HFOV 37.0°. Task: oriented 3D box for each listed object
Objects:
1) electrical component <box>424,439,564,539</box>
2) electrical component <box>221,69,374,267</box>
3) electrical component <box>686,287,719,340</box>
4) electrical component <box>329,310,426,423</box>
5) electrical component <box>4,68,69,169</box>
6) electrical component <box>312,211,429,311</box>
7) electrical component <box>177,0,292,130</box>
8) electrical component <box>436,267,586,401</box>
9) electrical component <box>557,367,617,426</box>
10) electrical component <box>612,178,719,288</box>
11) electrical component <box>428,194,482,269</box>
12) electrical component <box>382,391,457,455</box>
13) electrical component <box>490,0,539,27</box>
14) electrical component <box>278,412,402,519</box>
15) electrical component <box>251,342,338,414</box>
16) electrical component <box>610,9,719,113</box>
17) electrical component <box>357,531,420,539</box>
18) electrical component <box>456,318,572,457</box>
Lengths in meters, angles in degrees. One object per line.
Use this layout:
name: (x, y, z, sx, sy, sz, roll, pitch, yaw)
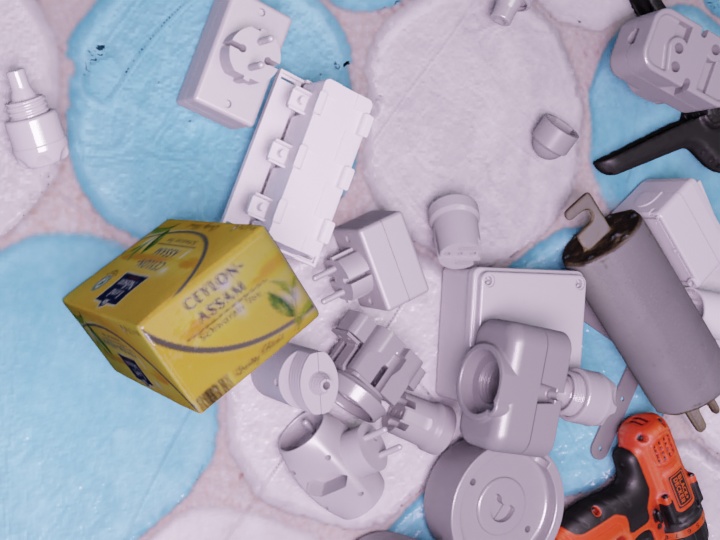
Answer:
electrical component: (0.102, 0.184, 0.860, 0.108, 0.060, 0.108, -2, 94, -28)
electrical component: (-0.039, -0.072, 0.765, 0.079, 0.063, 0.121, 24, 82, -28)
electrical component: (0.328, 0.042, 0.985, 0.081, 0.043, 0.043, 9, 89, -29)
electrical component: (0.005, 0.076, 0.802, 0.078, 0.058, 0.057, 45, 71, -28)
electrical component: (-0.209, -0.097, 0.683, 0.035, 0.035, 0.061, -23, 112, -25)
electrical component: (0.000, 0.000, 0.801, 0.077, 0.047, 0.065, -26, 104, -23)
electrical component: (-0.079, -0.144, 0.732, 0.047, 0.076, 0.083, 23, 82, -28)
electrical component: (0.122, 0.052, 0.865, 0.109, 0.056, 0.108, 2, 92, -29)
electrical component: (0.165, 0.096, 0.833, 0.062, 0.043, 0.043, 15, 86, -28)
electrical component: (0.278, -0.030, 0.942, 0.061, 0.062, 0.096, -43, 112, -20)
electrical component: (0.075, -0.029, 0.833, 0.040, 0.040, 0.046, 18, 48, -28)
electrical component: (0.046, 0.118, 0.838, 0.046, 0.040, 0.040, 25, 81, -21)
electrical component: (0.124, -0.225, 0.856, 0.043, 0.043, 0.062, 30, 81, -27)
electrical component: (-0.007, 0.137, 0.792, 0.077, 0.079, 0.043, 51, 28, -22)
electrical component: (-0.042, 0.076, 0.763, 0.043, 0.081, 0.043, -2, 94, -29)
electrical component: (0.259, -0.171, 0.892, 0.095, 0.059, 0.053, 23, 83, -20)
electrical component: (0.027, 0.250, 0.821, 0.099, 0.064, 0.099, -2, 94, -28)
electrical component: (0.111, 0.086, 0.797, 0.059, 0.054, 0.095, 12, 87, -29)
